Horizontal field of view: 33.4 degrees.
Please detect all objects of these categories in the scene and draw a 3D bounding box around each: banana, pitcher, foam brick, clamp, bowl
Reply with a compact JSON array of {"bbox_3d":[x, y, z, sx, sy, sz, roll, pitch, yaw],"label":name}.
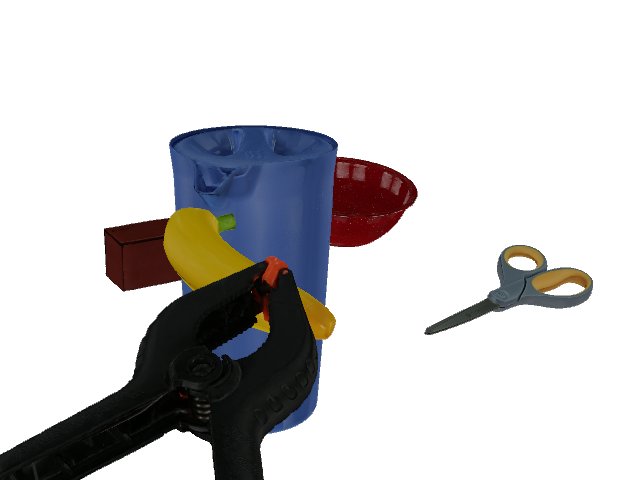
[{"bbox_3d":[-0.058,0.014,0.681,0.069,0.037,0.198,-9,25,-21],"label":"banana"},{"bbox_3d":[-0.050,0.027,0.888,0.149,0.243,0.145,-7,20,-23],"label":"pitcher"},{"bbox_3d":[-0.173,0.013,1.076,0.078,0.051,0.053,-11,22,-28],"label":"foam brick"},{"bbox_3d":[-0.042,0.072,0.444,0.120,0.039,0.171,25,48,19],"label":"clamp"},{"bbox_3d":[0.021,-0.037,1.158,0.162,0.055,0.162,5,26,-2],"label":"bowl"}]

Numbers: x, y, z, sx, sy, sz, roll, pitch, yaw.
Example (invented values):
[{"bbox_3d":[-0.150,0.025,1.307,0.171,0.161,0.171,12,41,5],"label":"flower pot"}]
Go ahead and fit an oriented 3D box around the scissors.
[{"bbox_3d":[0.152,0.041,0.942,0.201,0.016,0.096,-7,35,-28],"label":"scissors"}]
